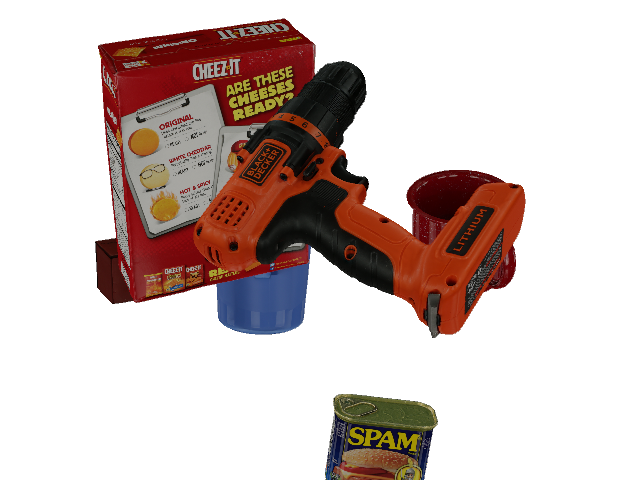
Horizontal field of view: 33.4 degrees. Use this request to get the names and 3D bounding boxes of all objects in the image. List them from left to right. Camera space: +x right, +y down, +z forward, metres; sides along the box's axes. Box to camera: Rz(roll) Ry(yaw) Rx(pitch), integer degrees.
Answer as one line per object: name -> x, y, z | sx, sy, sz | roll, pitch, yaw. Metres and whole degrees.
foam brick -> -0.182, 0.026, 1.076 | 0.078, 0.051, 0.053 | -9, 21, -27
cracker box -> -0.093, -0.067, 0.894 | 0.164, 0.214, 0.072 | -12, 35, -21
pitcher -> -0.069, -0.011, 1.297 | 0.145, 0.243, 0.148 | 12, 16, 38
power drill -> 0.035, -0.031, 0.705 | 0.188, 0.184, 0.057 | 23, -28, 23
can of meat -> 0.058, 0.204, 1.052 | 0.102, 0.084, 0.057 | 7, 16, -4
mug -> 0.128, 0.000, 0.928 | 0.093, 0.081, 0.117 | -21, 37, -27
